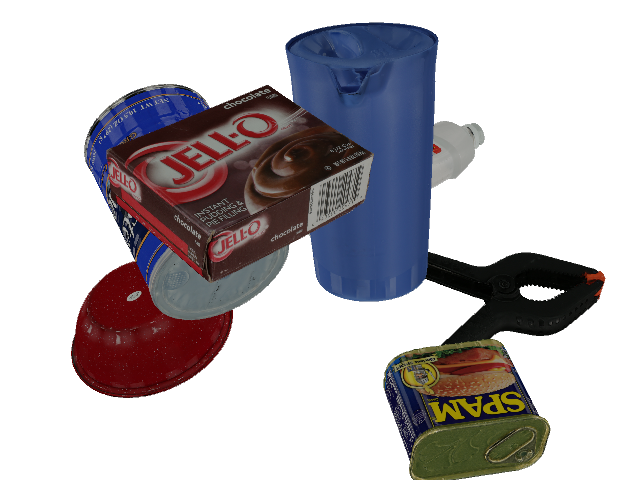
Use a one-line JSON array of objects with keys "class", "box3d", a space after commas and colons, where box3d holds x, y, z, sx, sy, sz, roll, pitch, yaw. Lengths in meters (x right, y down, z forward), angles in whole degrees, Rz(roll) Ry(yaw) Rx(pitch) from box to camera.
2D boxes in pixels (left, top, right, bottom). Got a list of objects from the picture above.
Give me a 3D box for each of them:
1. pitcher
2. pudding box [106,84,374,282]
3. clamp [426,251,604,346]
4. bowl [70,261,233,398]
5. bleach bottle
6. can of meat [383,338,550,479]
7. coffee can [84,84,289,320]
[{"class": "pitcher", "box3d": [0.045, -0.076, 0.988, 0.149, 0.243, 0.145, -21, 31, -31]}, {"class": "pudding box", "box3d": [-0.043, -0.034, 0.568, 0.113, 0.039, 0.090, -26, 49, -34]}, {"class": "clamp", "box3d": [0.167, 0.061, 1.001, 0.210, 0.164, 0.036, -1, -44, -4]}, {"class": "bowl", "box3d": [-0.167, 0.069, 1.003, 0.162, 0.055, 0.162, -10, 42, 9]}, {"class": "bleach bottle", "box3d": [0.077, -0.085, 1.223, 0.250, 0.068, 0.103, -24, 44, -24]}, {"class": "can of meat", "box3d": [0.103, 0.122, 0.779, 0.102, 0.057, 0.084, -6, 40, -12]}, {"class": "coffee can", "box3d": [-0.098, -0.028, 0.767, 0.102, 0.140, 0.103, -22, -34, -16]}]
